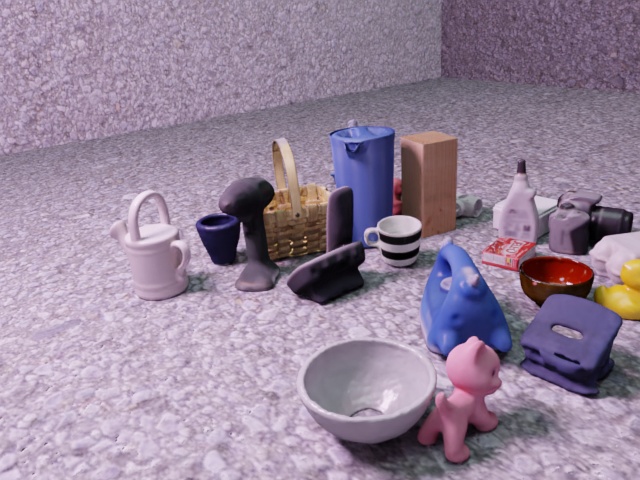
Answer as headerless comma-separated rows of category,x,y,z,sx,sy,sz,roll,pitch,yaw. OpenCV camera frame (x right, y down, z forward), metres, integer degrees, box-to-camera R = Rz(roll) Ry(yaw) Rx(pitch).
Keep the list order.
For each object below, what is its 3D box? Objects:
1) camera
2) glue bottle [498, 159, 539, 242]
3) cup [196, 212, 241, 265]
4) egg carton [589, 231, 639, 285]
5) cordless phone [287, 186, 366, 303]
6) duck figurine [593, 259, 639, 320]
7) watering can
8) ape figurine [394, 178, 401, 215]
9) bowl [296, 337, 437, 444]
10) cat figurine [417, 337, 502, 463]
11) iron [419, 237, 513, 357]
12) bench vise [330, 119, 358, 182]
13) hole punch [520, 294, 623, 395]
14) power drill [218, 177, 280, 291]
camera,0.532,-0.038,1.123,0.136,0.101,0.143,11,27,33
glue bottle,0.401,-0.077,1.147,0.077,0.173,0.037,8,26,28
cup,-0.197,-0.004,1.186,0.091,0.095,0.118,9,26,29
egg carton,0.554,0.033,0.989,0.150,0.069,0.107,-8,23,-8
cordless phone,0.009,0.004,1.010,0.148,0.185,0.093,-24,29,-39
duck figurine,0.483,0.071,0.889,0.104,0.086,0.077,-2,23,6
watering can,-0.315,0.004,1.059,0.172,0.194,0.101,-1,23,7
ape figurine,0.180,-0.101,1.354,0.076,0.092,0.078,1,23,13
bowl,0.058,0.191,0.693,0.167,0.075,0.167,-4,22,2
cat figurine,0.168,0.171,0.666,0.067,0.118,0.128,15,29,39
iron,0.207,0.068,0.875,0.118,0.141,0.258,-5,22,0
bench vise,0.089,-0.165,1.358,0.121,0.220,0.207,-7,23,-7
hole punch,0.331,0.135,0.757,0.101,0.091,0.108,-23,29,-38
power drill,-0.127,-0.017,1.056,0.075,0.208,0.229,-1,23,8
